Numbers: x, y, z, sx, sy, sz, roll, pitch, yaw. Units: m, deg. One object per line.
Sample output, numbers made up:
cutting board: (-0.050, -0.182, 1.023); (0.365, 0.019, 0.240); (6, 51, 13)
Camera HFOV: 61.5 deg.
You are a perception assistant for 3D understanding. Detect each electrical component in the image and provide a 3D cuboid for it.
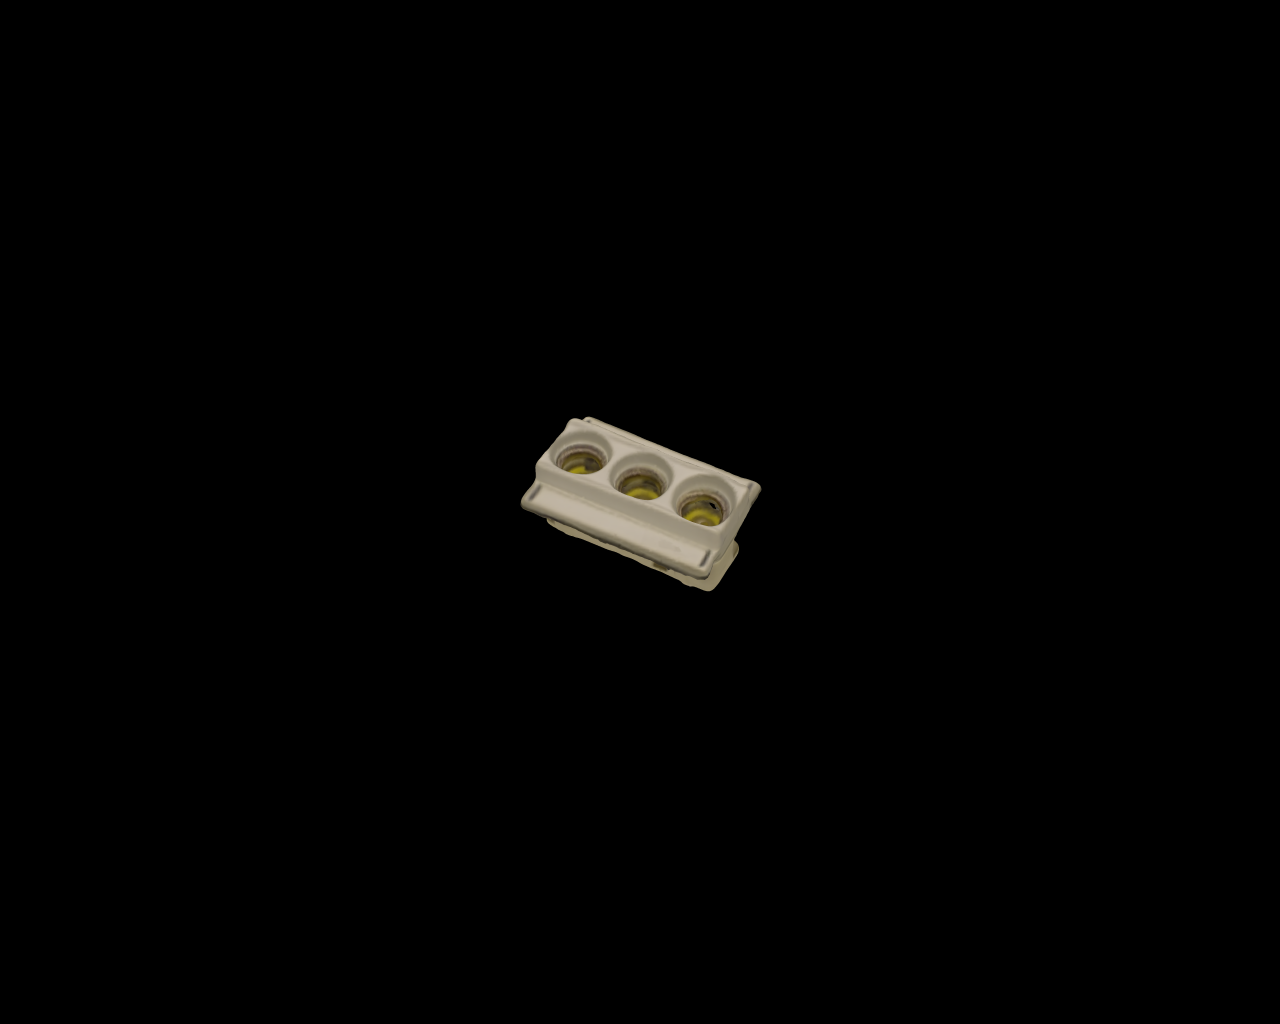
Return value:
electrical component: (0.001, -0.003, 0.650); (0.121, 0.079, 0.063); (22, -38, 18)
